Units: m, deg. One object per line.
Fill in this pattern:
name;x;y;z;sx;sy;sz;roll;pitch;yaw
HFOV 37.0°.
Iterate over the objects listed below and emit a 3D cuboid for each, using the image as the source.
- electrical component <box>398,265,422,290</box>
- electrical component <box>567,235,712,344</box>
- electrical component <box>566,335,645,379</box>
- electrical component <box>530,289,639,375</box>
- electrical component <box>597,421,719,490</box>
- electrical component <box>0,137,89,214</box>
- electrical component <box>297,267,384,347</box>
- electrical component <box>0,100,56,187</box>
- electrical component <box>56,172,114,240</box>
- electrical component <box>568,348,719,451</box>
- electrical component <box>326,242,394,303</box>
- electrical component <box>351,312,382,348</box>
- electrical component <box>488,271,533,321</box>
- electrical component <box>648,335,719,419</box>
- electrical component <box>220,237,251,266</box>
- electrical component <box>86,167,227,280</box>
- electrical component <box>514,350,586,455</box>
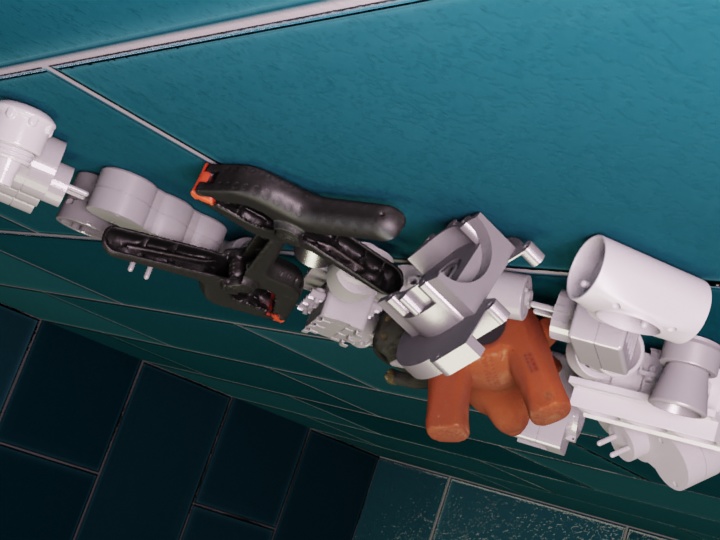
electrical component;0.049;0.020;0.887;0.043;0.043;0.081;16;167;15
electrical component;0.167;0.015;0.681;0.077;0.044;0.079;22;168;-14
electrical component;0.194;0.065;0.859;0.045;0.045;0.055;21;168;-10
electrical component;0.161;0.036;0.778;0.076;0.047;0.083;15;167;21
electrical component;0.248;0.147;0.960;0.074;0.052;0.138;-19;-148;-18
electrical component;-0.268;-0.078;0.920;0.074;0.052;0.138;24;167;-20
electrical component;-0.017;0.029;0.982;0.079;0.063;0.121;21;168;-6
electrical component;-0.261;-0.094;0.811;0.048;0.062;0.048;19;174;2
electrical component;-0.241;-0.058;0.977;0.055;0.047;0.055;18;168;4
electrical component;0.247;0.102;0.899;0.121;0.063;0.079;12;165;32
electrical component;0.000;0.000;0.874;0.043;0.043;0.081;21;168;-7
electrical component;-0.008;0.047;1.095;0.062;0.048;0.048;36;160;-35
electrical component;0.097;0.016;0.808;0.065;0.044;0.044;9;165;21
electrical component;0.248;0.080;0.819;0.045;0.055;0.045;18;168;4
electrical component;-0.119;-0.010;1.019;0.044;0.044;0.065;26;161;-27
electrical component;-0.184;-0.029;0.954;0.052;0.073;0.138;8;163;42
electrical component;0.189;0.128;1.037;0.056;0.089;0.050;15;167;20
